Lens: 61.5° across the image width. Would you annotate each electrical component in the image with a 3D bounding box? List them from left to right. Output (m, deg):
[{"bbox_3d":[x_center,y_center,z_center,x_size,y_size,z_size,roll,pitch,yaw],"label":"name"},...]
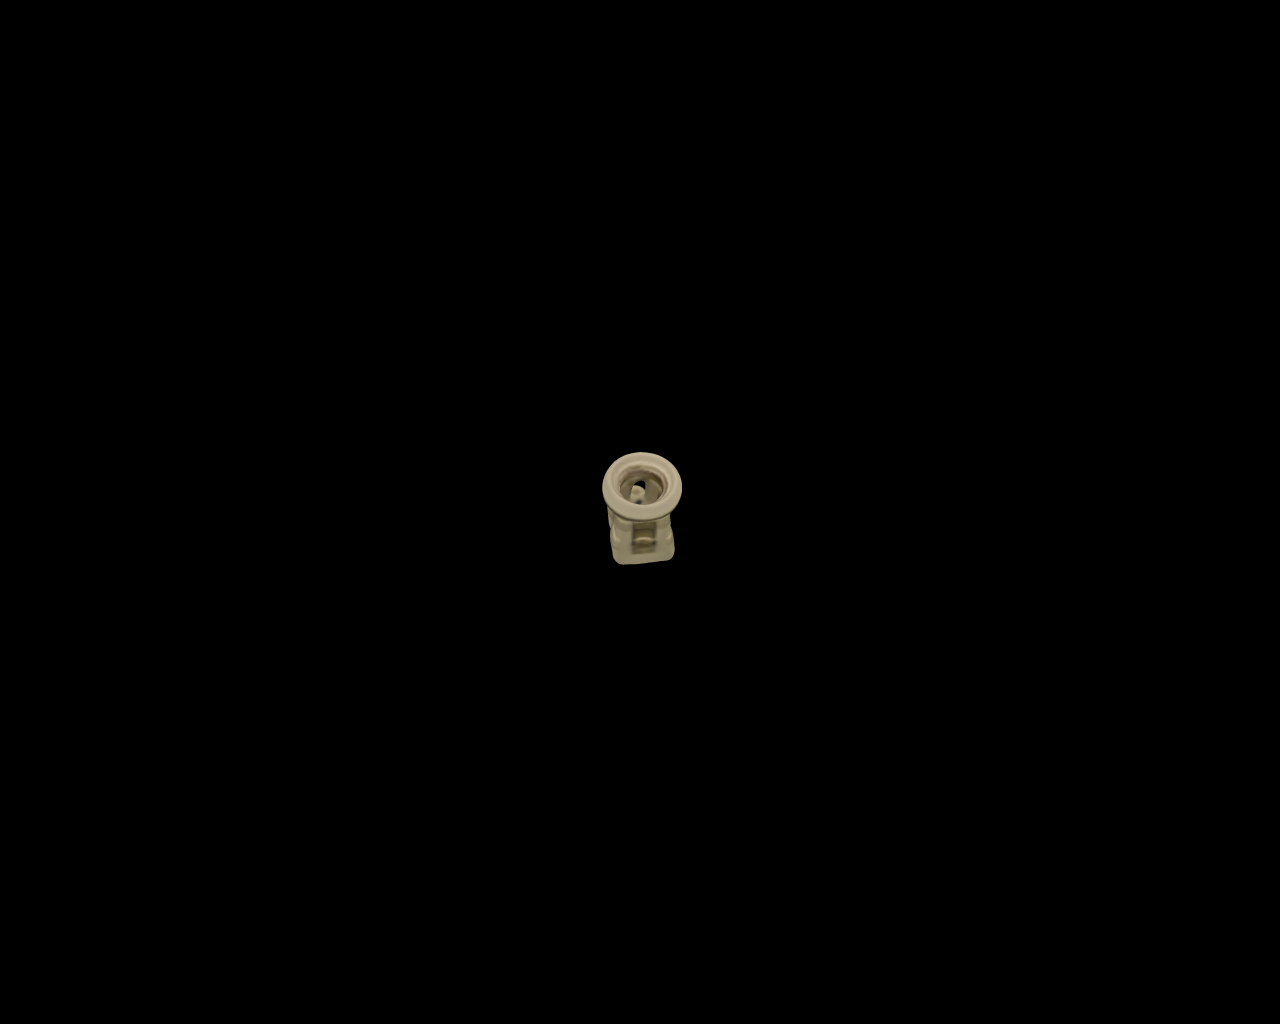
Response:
[{"bbox_3d":[0.001,-0.003,0.650,0.048,0.066,0.055,-5,-39,-4],"label":"electrical component"}]
